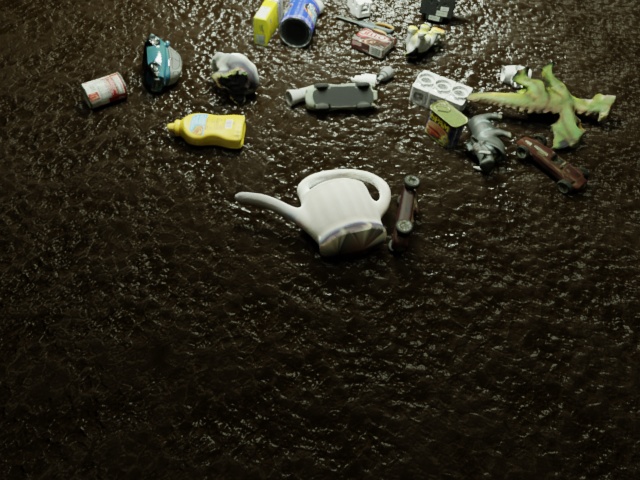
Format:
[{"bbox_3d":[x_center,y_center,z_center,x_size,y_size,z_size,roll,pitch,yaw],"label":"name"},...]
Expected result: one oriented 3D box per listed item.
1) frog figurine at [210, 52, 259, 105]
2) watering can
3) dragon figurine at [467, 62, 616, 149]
[{"bbox_3d":[-0.236,-0.471,1.427,0.136,0.120,0.163,22,36,-30],"label":"frog figurine"},{"bbox_3d":[0.003,-0.057,1.129,0.349,0.101,0.229,-12,55,-14],"label":"watering can"},{"bbox_3d":[0.626,-0.352,1.415,0.412,0.119,0.247,-18,64,-14],"label":"dragon figurine"}]
